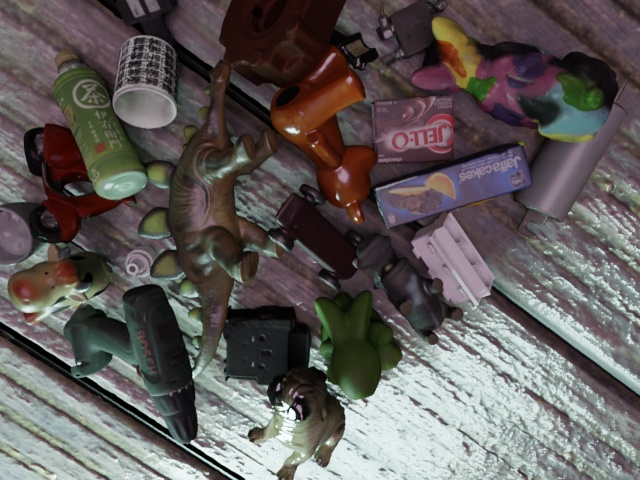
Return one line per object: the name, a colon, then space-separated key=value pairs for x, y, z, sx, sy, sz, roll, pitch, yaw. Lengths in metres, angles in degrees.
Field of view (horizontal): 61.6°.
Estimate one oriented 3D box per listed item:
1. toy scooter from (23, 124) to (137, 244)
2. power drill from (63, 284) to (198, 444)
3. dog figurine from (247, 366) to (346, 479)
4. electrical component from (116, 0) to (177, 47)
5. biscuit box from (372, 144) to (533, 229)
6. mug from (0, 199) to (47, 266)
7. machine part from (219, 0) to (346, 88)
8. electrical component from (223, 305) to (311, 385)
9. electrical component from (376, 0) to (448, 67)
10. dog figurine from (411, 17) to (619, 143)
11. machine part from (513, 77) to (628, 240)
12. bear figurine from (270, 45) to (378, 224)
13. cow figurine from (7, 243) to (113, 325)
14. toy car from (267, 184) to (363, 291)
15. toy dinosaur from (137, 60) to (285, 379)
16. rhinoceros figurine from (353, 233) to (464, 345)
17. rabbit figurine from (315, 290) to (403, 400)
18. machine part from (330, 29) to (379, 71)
toy scooter: x=-0.333 y=-0.084 z=0.751 sx=0.135 sy=0.075 sz=0.184 roll=-9 pitch=69 yaw=-18
power drill: x=-0.274 y=0.176 z=0.781 sx=0.208 sy=0.086 sz=0.231 roll=3 pitch=106 yaw=37
dog figurine: x=-0.005 y=0.240 z=0.780 sx=0.121 sy=0.172 sz=0.190 roll=37 pitch=128 yaw=19
electrical component: x=-0.231 y=-0.319 z=0.720 sx=0.075 sy=0.048 sz=0.119 roll=-19 pitch=132 yaw=8
biscuit box: x=0.177 y=-0.074 z=0.728 sx=0.203 sy=0.063 sz=0.059 roll=-17 pitch=98 yaw=6
mug: x=-0.435 y=-0.021 z=0.769 sx=0.109 sy=0.107 sz=0.080 roll=33 pitch=101 yaw=-2
machine part: x=-0.051 y=-0.275 z=0.660 sx=0.056 sy=0.180 sz=0.179 roll=23 pitch=107 yaw=-46
electrical component: x=-0.081 y=0.162 z=0.830 sx=0.134 sy=0.058 sz=0.114 roll=1 pitch=105 yaw=2
electrical component: x=0.123 y=-0.289 z=0.724 sx=0.102 sy=0.045 sz=0.078 roll=-20 pitch=100 yaw=5
dog figurine: x=0.232 y=-0.205 z=0.681 sx=0.219 sy=0.192 sz=0.108 roll=12 pitch=110 yaw=-17
machine part: x=0.343 y=-0.114 z=0.745 sx=0.079 sy=0.079 sz=0.243 roll=25 pitch=104 yaw=-5
bear figurine: x=0.028 y=-0.126 z=0.698 sx=0.132 sy=0.120 sz=0.195 roll=-35 pitch=125 yaw=13
cow figurine: x=-0.353 y=0.058 z=0.741 sx=0.127 sy=0.195 sz=0.085 roll=-30 pitch=92 yaw=6
toy car: x=-0.002 y=-0.002 z=0.743 sx=0.089 sy=0.053 sz=0.202 roll=-54 pitch=139 yaw=-4
toy dinosaur: x=-0.152 y=-0.006 z=0.745 sx=0.199 sy=0.105 sz=0.470 roll=7 pitch=99 yaw=30
rhinoceros figurine: x=0.125 y=0.067 z=0.775 sx=0.073 sy=0.112 sz=0.190 roll=-43 pitch=116 yaw=-2
rabbit figurine: x=0.056 y=0.148 z=0.765 sx=0.121 sy=0.170 sz=0.159 roll=-11 pitch=104 yaw=3
machine part: x=0.010 y=-0.273 z=0.722 sx=0.139 sy=0.084 sz=0.039 roll=32 pitch=133 yaw=3
